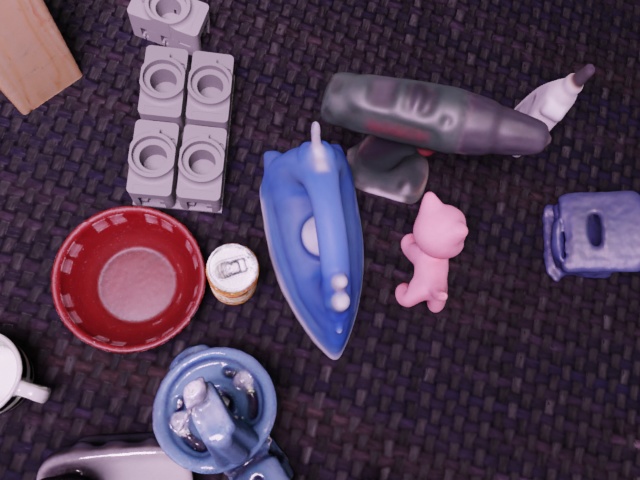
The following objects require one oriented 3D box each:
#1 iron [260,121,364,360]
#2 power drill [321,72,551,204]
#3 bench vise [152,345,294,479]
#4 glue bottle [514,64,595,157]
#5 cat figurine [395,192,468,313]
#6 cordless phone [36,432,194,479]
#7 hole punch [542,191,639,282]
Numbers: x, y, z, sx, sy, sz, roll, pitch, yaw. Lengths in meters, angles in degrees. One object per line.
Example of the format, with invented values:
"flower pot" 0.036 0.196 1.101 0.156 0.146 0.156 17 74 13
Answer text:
"iron" 0.006 0.002 0.640 0.119 0.141 0.258 -9 78 -10
"power drill" 0.108 -0.112 0.647 0.229 0.208 0.076 15 75 -5
"bench vise" -0.072 0.184 0.544 0.207 0.219 0.121 40 75 2
"glue bottle" 0.283 -0.166 0.705 0.037 0.173 0.078 25 75 -2
"cat figurine" 0.137 0.014 0.669 0.067 0.117 0.128 6 76 -7
"cordless phone" -0.195 0.234 0.532 0.148 0.185 0.094 -5 77 -9
"hole punch" 0.342 -0.005 0.719 0.101 0.091 0.109 4 76 -8
